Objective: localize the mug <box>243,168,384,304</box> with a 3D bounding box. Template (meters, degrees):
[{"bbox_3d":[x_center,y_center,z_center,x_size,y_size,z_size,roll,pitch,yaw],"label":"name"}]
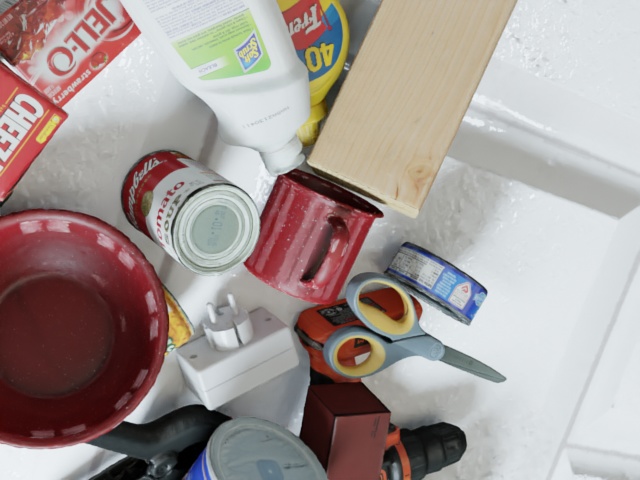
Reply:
[{"bbox_3d":[-0.005,0.001,0.817,0.093,0.117,0.081,20,101,-23],"label":"mug"}]

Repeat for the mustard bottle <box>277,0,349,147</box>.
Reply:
[{"bbox_3d":[-0.029,-0.159,0.778,0.096,0.058,0.191,-20,117,-15],"label":"mustard bottle"}]

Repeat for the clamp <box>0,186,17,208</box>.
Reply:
[{"bbox_3d":[-0.301,-0.019,0.680,0.209,0.036,0.164,-27,120,-22],"label":"clamp"}]

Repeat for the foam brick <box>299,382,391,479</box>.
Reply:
[{"bbox_3d":[0.018,0.161,0.856,0.052,0.051,0.078,0,110,-28],"label":"foam brick"}]

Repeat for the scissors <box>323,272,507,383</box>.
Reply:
[{"bbox_3d":[0.076,0.101,0.886,0.096,0.016,0.201,-48,125,-4],"label":"scissors"}]

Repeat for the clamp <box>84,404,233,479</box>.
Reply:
[{"bbox_3d":[-0.138,0.175,0.833,0.171,0.039,0.120,4,131,-42],"label":"clamp"}]

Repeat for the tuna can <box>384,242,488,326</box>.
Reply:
[{"bbox_3d":[0.099,0.037,0.905,0.086,0.086,0.034,35,85,-34],"label":"tuna can"}]

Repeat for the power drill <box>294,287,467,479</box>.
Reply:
[{"bbox_3d":[0.050,0.140,0.929,0.184,0.057,0.188,-13,113,-26],"label":"power drill"}]

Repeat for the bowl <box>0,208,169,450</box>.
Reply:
[{"bbox_3d":[-0.186,0.062,0.729,0.162,0.055,0.162,2,78,-11],"label":"bowl"}]

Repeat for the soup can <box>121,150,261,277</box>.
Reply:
[{"bbox_3d":[-0.093,-0.020,0.762,0.068,0.102,0.068,-10,112,-27],"label":"soup can"}]

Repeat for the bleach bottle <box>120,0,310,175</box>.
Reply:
[{"bbox_3d":[-0.081,-0.153,0.713,0.103,0.068,0.251,-20,116,14],"label":"bleach bottle"}]

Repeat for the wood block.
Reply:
[{"bbox_3d":[0.076,-0.130,0.805,0.091,0.090,0.206,25,89,4],"label":"wood block"}]

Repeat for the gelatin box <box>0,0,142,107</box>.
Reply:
[{"bbox_3d":[-0.171,-0.143,0.717,0.089,0.030,0.073,-44,123,-10],"label":"gelatin box"}]

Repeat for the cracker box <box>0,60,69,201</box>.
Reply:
[{"bbox_3d":[-0.263,-0.120,0.591,0.213,0.164,0.072,38,88,-34],"label":"cracker box"}]

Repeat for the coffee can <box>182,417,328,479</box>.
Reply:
[{"bbox_3d":[-0.071,0.221,0.829,0.102,0.103,0.140,13,126,-33],"label":"coffee can"}]
